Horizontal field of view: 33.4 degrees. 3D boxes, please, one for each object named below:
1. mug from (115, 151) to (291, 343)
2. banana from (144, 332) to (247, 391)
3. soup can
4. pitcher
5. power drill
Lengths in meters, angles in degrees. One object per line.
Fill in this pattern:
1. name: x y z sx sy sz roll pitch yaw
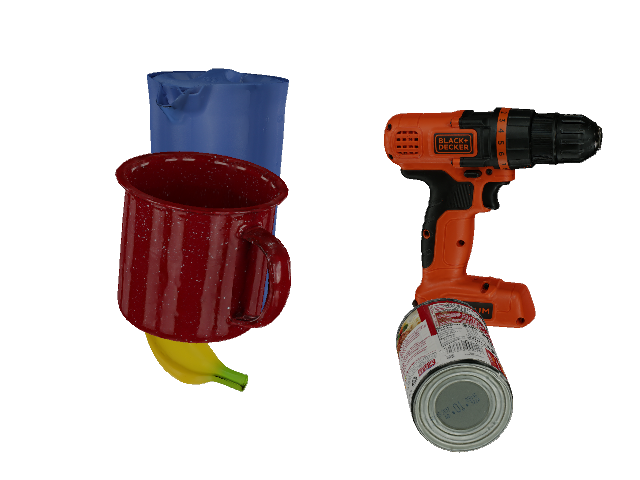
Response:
1. mug: -0.060 0.008 0.583 0.117 0.081 0.093 25 27 35
2. banana: -0.101 0.038 0.803 0.069 0.198 0.037 4 -45 -18
3. soup can: 0.090 0.089 0.728 0.068 0.068 0.102 0 20 -1
4. pitcher: -0.095 -0.045 1.037 0.149 0.243 0.145 -2 15 -16
5. power drill: 0.148 -0.021 0.923 0.185 0.188 0.057 3 13 22
